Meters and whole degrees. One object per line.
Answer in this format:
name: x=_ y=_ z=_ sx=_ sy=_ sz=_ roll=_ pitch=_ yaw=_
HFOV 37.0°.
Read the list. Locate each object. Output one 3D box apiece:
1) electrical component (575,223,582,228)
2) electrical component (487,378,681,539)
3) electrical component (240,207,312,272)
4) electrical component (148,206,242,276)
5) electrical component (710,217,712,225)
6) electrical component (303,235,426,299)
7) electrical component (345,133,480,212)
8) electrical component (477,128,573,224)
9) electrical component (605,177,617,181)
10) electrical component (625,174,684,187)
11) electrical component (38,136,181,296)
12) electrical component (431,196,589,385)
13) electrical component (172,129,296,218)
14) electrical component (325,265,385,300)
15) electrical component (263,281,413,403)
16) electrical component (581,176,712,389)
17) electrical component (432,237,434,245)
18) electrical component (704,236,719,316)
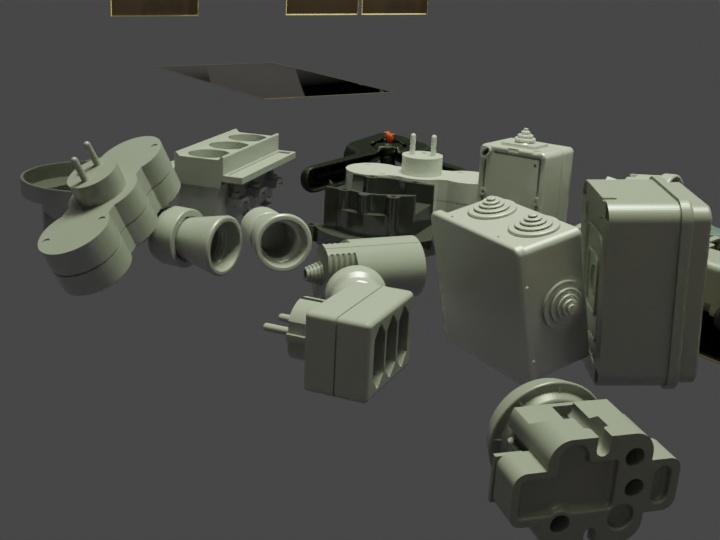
electrical component: x=0.163 y=-0.010 z=0.783 sx=0.077 sy=0.044 sz=0.079 roll=10 pitch=32 yaw=22
electrical component: x=0.090 y=0.083 z=0.474 sx=0.078 sy=0.058 sz=0.057 roll=-3 pitch=21 yaw=-17
electrical component: x=-0.068 y=-0.026 z=0.821 sx=0.044 sy=0.044 sz=0.065 roll=-4 pitch=14 yaw=-21
electrical component: x=-0.121 y=-0.022 z=0.790 sx=0.055 sy=0.045 sz=0.045 roll=12 pitch=20 yaw=27
electrical component: x=0.219 y=-0.019 z=0.828 sx=0.083 sy=0.047 sz=0.076 roll=12 pitch=19 yaw=26
electrical component: x=0.000 y=0.000 z=0.741 sx=0.081 sy=0.043 sz=0.043 roll=-5 pitch=19 yaw=-23
electrical component: x=0.055 y=-0.086 z=0.971 sx=0.138 sy=0.073 sz=0.052 roll=6 pitch=18 yaw=10
electrical component: x=0.139 y=-0.072 z=0.902 sx=0.062 sy=0.096 sz=0.061 roll=15 pitch=21 yaw=34
electrical component: x=0.224 y=-0.043 z=0.896 sx=0.055 sy=0.066 sz=0.048 roll=23 pitch=60 yaw=29
electrical component: x=0.278 y=-0.072 z=1.021 sx=0.046 sy=0.040 sz=0.040 roll=11 pitch=19 yaw=41
electrical component: x=-0.180 y=-0.054 z=0.751 sx=0.052 sy=0.073 sz=0.138 roll=-4 pitch=39 yaw=23
electrical component: x=0.090 y=0.009 z=0.639 sx=0.048 sy=0.099 sz=0.100 roll=-20 pitch=26 yaw=-23
electrical component: x=-0.116 y=-0.082 z=0.949 sx=0.079 sy=0.063 sz=0.121 roll=8 pitch=18 yaw=16
electrical component: x=-0.001 y=0.024 z=0.676 sx=0.040 sy=0.040 sz=0.046 roll=1 pitch=24 yaw=-7
electrical component: x=-0.017 y=0.036 z=0.618 sx=0.077 sy=0.047 sz=0.066 roll=10 pitch=19 yaw=22
electrical component: x=0.165 y=0.006 z=0.634 sx=0.057 sy=0.113 sz=0.078 roll=0 pitch=18 yaw=0
electrical component: x=0.077 y=-0.022 z=0.831 sx=0.040 sy=0.040 sz=0.046 roll=0 pitch=13 yaw=-8
electrical component: x=0.244 y=0.005 z=0.766 sx=0.081 sy=0.042 sz=0.064 roll=-15 pitch=26 yaw=-43
